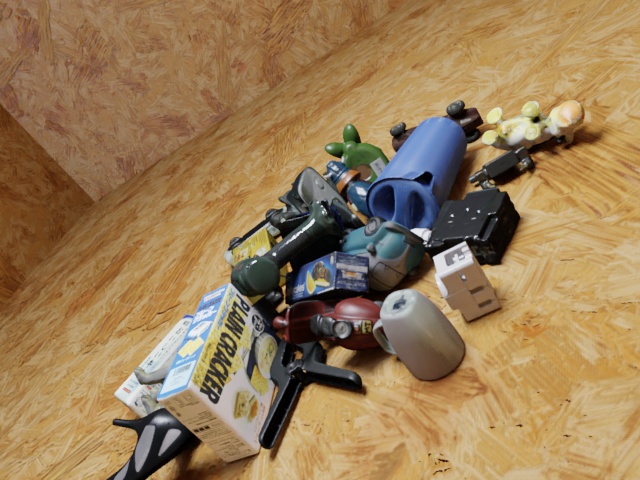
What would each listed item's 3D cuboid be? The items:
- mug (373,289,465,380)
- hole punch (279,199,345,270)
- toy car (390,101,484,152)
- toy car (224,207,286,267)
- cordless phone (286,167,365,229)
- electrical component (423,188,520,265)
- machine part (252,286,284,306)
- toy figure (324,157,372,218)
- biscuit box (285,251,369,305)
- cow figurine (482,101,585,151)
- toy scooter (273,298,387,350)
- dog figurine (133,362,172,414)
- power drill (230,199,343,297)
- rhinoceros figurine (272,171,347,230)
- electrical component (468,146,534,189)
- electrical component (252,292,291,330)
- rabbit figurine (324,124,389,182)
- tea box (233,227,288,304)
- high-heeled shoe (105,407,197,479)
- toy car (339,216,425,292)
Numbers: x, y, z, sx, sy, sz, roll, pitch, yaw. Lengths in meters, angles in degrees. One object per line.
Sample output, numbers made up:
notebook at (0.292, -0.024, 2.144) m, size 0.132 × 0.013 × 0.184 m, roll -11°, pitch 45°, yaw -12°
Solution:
mug at (0.116, 0.114, 0.693) m, size 0.110 × 0.107 × 0.081 m, roll -7°, pitch 37°, yaw 44°
hole punch at (-0.002, -0.003, 1.030) m, size 0.116 × 0.142 × 0.092 m, roll -13°, pitch 6°, yaw 18°
toy car at (0.240, -0.223, 1.129) m, size 0.202 × 0.089 × 0.053 m, roll -12°, pitch 35°, yaw 39°
toy car at (-0.149, -0.012, 1.310) m, size 0.202 × 0.056 × 0.074 m, roll -38°, pitch 19°, yaw -6°
cordless phone at (0.019, -0.069, 1.079) m, size 0.089 × 0.146 × 0.184 m, roll -47°, pitch 23°, yaw -4°
electrical component at (0.237, -0.023, 0.830) m, size 0.115 × 0.058 × 0.134 m, roll -7°, pitch 39°, yaw 44°
machine part at (-0.128, 0.138, 1.051) m, size 0.139 × 0.039 × 0.084 m, roll -42°, pitch 17°, yaw -6°
toy figure at (0.070, -0.102, 1.084) m, size 0.064 × 0.155 × 0.057 m, roll -34°, pitch -22°, yaw -29°
biscuit box at (0.005, 0.070, 0.877) m, size 0.203 × 0.063 × 0.059 m, roll 152°, pitch 123°, yaw -61°
cow figurine at (0.373, -0.188, 0.914) m, size 0.167 × 0.098 × 0.068 m, roll 1°, pitch 81°, yaw 47°
toy scooter at (0.012, 0.122, 0.793) m, size 0.184 × 0.135 × 0.075 m, roll -4°, pitch 85°, yaw 55°
dog figurine at (-0.191, 0.243, 0.899) m, size 0.191 × 0.121 × 0.172 m, roll -25°, pitch 56°, yaw -13°
power drill at (-0.068, 0.019, 0.927) m, size 0.207 × 0.086 × 0.232 m, roll -34°, pitch 5°, yaw -7°
rhinoceros figurine at (-0.025, -0.088, 1.227) m, size 0.190 × 0.112 × 0.073 m, roll -26°, pitch 7°, yaw -4°
electrical component at (0.311, -0.120, 0.919) m, size 0.102 × 0.045 × 0.078 m, roll -31°, pitch -2°, yaw 8°
electrical component at (-0.098, 0.141, 0.991) m, size 0.094 × 0.021 × 0.063 m, roll -38°, pitch 61°, yaw -10°
rabbit figurine at (0.084, -0.168, 1.195) m, size 0.121 × 0.159 × 0.170 m, roll -43°, pitch 9°, yaw 11°
tea box at (-0.130, 0.052, 1.159) m, size 0.098 × 0.068 × 0.170 m, roll -34°, pitch 24°, yaw 7°
high-heeled shoe at (-0.257, 0.364, 0.769) m, size 0.145 × 0.086 × 0.248 m, roll 5°, pitch 80°, yaw 17°
toy car at (0.091, 0.032, 0.878) m, size 0.162 × 0.109 × 0.103 m, roll -16°, pitch 49°, yaw 54°
